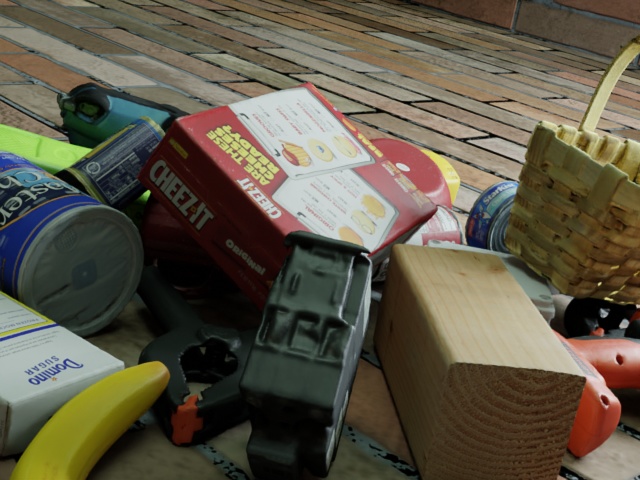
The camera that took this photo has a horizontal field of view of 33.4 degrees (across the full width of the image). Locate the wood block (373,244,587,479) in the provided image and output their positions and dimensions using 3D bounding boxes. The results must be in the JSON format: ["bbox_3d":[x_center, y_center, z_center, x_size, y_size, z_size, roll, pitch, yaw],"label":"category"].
[{"bbox_3d":[0.102,0.083,0.754,0.090,0.091,0.206,7,20,-9],"label":"wood block"}]

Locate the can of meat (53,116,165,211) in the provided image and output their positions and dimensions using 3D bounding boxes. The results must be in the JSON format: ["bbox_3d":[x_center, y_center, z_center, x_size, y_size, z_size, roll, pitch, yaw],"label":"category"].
[{"bbox_3d":[-0.173,-0.053,0.884,0.083,0.057,0.102,-42,15,-26],"label":"can of meat"}]

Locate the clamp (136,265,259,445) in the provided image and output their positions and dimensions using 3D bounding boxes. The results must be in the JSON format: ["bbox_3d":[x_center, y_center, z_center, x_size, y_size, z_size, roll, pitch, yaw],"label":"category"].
[{"bbox_3d":[-0.082,0.076,0.758,0.164,0.036,0.209,14,22,9],"label":"clamp"}]

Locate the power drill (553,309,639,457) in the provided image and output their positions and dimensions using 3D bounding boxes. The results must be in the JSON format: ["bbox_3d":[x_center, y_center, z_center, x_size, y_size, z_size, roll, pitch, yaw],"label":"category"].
[{"bbox_3d":[0.249,0.113,0.791,0.187,0.057,0.185,0,28,-29],"label":"power drill"}]

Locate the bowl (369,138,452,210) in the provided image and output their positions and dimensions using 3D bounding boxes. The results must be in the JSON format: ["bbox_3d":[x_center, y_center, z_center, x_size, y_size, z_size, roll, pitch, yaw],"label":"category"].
[{"bbox_3d":[0.076,-0.057,1.107,0.162,0.055,0.162,16,38,-13],"label":"bowl"}]

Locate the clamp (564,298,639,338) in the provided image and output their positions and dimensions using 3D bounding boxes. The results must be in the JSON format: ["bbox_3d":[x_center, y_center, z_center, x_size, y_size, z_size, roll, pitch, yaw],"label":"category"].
[{"bbox_3d":[0.259,0.064,0.962,0.120,0.039,0.171,26,23,31],"label":"clamp"}]

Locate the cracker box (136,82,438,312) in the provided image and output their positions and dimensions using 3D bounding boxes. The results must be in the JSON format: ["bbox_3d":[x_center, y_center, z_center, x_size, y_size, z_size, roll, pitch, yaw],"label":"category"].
[{"bbox_3d":[-0.019,-0.036,0.850,0.164,0.072,0.213,46,31,9],"label":"cracker box"}]

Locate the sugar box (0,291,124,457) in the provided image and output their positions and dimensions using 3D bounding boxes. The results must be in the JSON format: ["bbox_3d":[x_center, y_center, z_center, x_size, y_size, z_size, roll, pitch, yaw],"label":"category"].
[{"bbox_3d":[-0.221,0.073,0.688,0.176,0.048,0.093,27,25,31],"label":"sugar box"}]

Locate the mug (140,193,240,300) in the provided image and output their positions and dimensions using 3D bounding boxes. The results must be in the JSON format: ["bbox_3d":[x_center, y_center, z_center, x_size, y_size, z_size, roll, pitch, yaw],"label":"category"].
[{"bbox_3d":[-0.105,0.002,0.903,0.081,0.093,0.117,8,53,9],"label":"mug"}]

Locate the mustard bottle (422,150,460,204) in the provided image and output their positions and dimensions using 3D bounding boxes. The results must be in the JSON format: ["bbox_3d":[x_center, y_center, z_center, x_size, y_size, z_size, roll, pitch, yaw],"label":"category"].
[{"bbox_3d":[0.060,-0.069,1.212,0.191,0.058,0.096,-4,30,-36],"label":"mustard bottle"}]

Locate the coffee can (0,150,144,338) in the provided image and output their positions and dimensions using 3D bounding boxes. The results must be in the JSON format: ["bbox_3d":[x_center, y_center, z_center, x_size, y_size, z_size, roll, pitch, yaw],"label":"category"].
[{"bbox_3d":[-0.215,0.001,0.805,0.102,0.103,0.140,-10,27,-45],"label":"coffee can"}]

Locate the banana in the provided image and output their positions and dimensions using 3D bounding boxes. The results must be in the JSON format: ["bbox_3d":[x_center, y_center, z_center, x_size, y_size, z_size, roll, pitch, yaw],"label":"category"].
[{"bbox_3d":[-0.132,0.123,0.590,0.069,0.037,0.197,-1,21,2],"label":"banana"}]

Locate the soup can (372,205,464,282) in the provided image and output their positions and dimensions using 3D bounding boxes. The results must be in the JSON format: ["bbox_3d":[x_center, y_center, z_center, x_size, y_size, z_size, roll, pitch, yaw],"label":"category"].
[{"bbox_3d":[0.075,0.003,1.002,0.102,0.068,0.069,-5,24,-36],"label":"soup can"}]

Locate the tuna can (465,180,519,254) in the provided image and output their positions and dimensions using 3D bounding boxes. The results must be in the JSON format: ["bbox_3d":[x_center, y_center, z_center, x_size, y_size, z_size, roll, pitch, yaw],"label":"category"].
[{"bbox_3d":[0.191,-0.015,1.086,0.085,0.086,0.034,-4,25,-35],"label":"tuna can"}]
